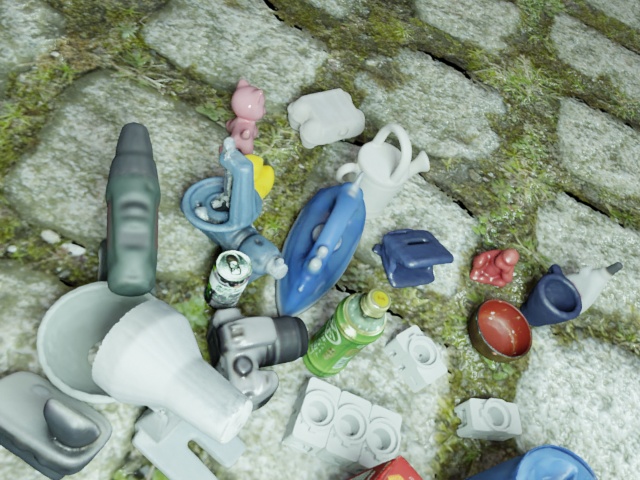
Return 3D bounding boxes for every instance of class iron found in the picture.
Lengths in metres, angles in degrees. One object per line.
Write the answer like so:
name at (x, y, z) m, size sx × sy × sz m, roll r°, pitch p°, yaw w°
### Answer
iron at (0.009, 0.003, 0.931) m, size 0.118 × 0.141 × 0.258 m, roll 29°, pitch 53°, yaw -4°

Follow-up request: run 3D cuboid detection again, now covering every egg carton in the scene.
egg carton at (0.014, -0.239, 1.132) m, size 0.151 × 0.069 × 0.107 m, roll -22°, pitch 70°, yaw -32°

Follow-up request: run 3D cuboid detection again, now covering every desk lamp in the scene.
desk lamp at (-0.167, 0.194, 0.691) m, size 0.203 × 0.213 × 0.118 m, roll 41°, pitch 53°, yaw 5°

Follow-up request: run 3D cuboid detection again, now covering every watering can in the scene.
watering can at (0.115, -0.132, 1.029) m, size 0.173 × 0.194 × 0.101 m, roll -30°, pitch 74°, yaw -34°

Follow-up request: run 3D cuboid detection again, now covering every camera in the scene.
camera at (-0.081, 0.160, 0.820) m, size 0.137 × 0.100 × 0.143 m, roll -5°, pitch 62°, yaw -26°

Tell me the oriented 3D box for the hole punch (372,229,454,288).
hole punch at (0.165, 0.022, 1.018) m, size 0.109 × 0.091 × 0.101 m, roll -6°, pitch 62°, yaw -26°

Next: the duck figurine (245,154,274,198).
duck figurine at (-0.121, -0.113, 0.985) m, size 0.105 × 0.086 × 0.077 m, roll -22°, pitch 70°, yaw -32°

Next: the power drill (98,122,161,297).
power drill at (-0.262, -0.014, 0.786) m, size 0.076 × 0.208 × 0.229 m, roll 1°, pitch 59°, yaw -22°

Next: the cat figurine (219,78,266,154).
cat figurine at (-0.132, -0.221, 1.029) m, size 0.067 × 0.117 × 0.128 m, roll 12°, pitch 56°, yaw -15°

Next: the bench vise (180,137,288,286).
bench vise at (-0.112, -0.045, 0.861) m, size 0.207 × 0.219 × 0.122 m, roll 33°, pitch 53°, yaw 0°

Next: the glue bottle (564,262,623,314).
glue bottle at (0.495, 0.084, 1.067) m, size 0.037 × 0.173 × 0.078 m, roll -17°, pitch 67°, yaw -30°

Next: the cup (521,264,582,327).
cup at (0.419, 0.110, 1.067) m, size 0.092 × 0.095 × 0.118 m, roll 18°, pitch 54°, yaw -11°

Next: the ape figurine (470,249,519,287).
ape figurine at (0.336, 0.046, 1.074) m, size 0.076 × 0.092 × 0.077 m, roll -32°, pitch 75°, yaw -35°

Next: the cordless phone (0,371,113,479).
cordless phone at (-0.311, 0.193, 0.649) m, size 0.147 × 0.185 × 0.094 m, roll 31°, pitch 53°, yaw -2°

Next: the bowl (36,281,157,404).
bowl at (-0.282, 0.143, 0.761) m, size 0.168 × 0.074 × 0.167 m, roll 11°, pitch 56°, yaw -16°
